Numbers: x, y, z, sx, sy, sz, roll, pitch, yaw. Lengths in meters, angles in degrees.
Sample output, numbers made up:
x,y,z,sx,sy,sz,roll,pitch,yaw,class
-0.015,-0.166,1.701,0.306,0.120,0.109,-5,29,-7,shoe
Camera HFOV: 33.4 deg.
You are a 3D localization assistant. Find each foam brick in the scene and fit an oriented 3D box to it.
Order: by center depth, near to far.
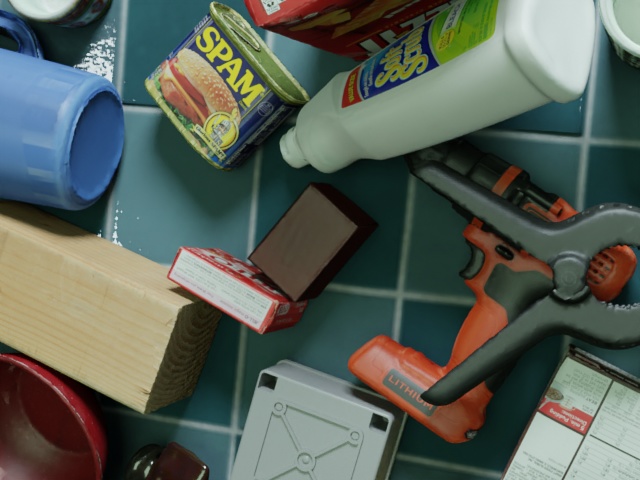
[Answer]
x,y,z,sx,sy,sz,roll,pitch,yaw,class
-0.005,0.001,0.798,0.051,0.053,0.078,43,103,13,foam brick

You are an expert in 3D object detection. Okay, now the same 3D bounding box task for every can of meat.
x,y,z,sx,sy,sz,roll,pitch,yaw,class
-0.073,-0.115,0.816,0.084,0.057,0.102,-43,78,18,can of meat

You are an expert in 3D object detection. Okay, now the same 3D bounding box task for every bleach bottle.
x,y,z,sx,sy,sz,roll,pitch,yaw,class
0.062,-0.098,0.725,0.068,0.102,0.251,40,139,-26,bleach bottle

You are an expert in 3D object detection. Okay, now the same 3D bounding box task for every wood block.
x,y,z,sx,sy,sz,roll,pitch,yaw,class
-0.191,0.047,0.843,0.206,0.090,0.091,24,100,16,wood block

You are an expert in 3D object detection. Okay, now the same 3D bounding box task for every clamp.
x,y,z,sx,sy,sz,roll,pitch,yaw,class
0.157,0.035,0.698,0.210,0.036,0.164,4,93,13,clamp

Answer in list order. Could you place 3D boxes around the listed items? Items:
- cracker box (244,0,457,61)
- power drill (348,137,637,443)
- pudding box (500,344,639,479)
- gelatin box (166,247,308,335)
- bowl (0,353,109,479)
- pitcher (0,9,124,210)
x,y,z,sx,sy,sz,roll,pitch,yaw,class
0.054,-0.184,0.688,0.164,0.213,0.072,-22,86,18,cracker box
0.100,0.034,0.760,0.184,0.057,0.188,36,102,14,power drill
0.189,0.143,0.744,0.090,0.039,0.113,27,102,15,pudding box
-0.061,0.036,0.806,0.089,0.073,0.030,28,97,16,gelatin box
-0.226,0.150,0.858,0.162,0.055,0.162,13,119,24,bowl
-0.282,-0.109,0.858,0.243,0.144,0.149,13,108,14,pitcher
